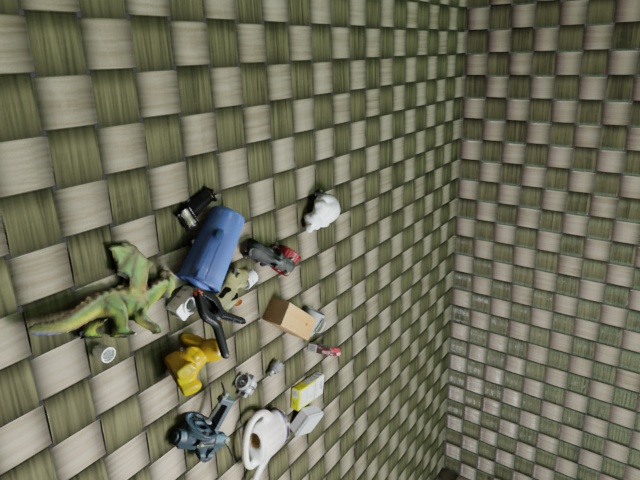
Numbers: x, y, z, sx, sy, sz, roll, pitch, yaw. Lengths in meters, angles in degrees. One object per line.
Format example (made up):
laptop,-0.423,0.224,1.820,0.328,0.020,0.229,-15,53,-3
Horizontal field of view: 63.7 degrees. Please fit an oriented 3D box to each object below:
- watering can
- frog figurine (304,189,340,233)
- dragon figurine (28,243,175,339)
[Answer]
watering can,-0.207,0.770,1.899,0.226,0.104,0.344,-19,114,-53
frog figurine,0.006,-0.099,1.969,0.134,0.123,0.163,94,17,-46
dragon figurine,-0.518,0.127,1.309,0.407,0.121,0.246,20,65,-57
